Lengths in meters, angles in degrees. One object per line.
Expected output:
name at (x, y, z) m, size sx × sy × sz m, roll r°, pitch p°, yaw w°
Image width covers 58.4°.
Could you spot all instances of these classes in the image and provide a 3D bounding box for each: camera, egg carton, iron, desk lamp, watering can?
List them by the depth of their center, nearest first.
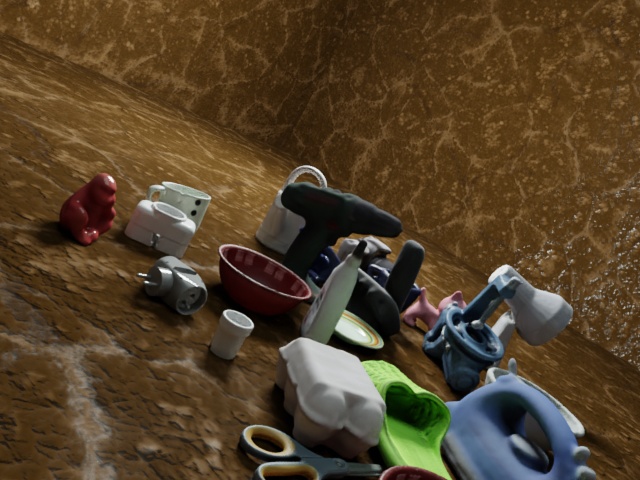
egg carton at (0.009, 0.172, 0.639) m, size 0.107 × 0.069 × 0.150 m, roll 24°, pitch 12°, yaw -24°
iron at (0.249, 0.255, 0.675) m, size 0.119 × 0.141 × 0.257 m, roll 25°, pitch 12°, yaw -21°
desk lamp at (0.402, 0.174, 1.234) m, size 0.203 × 0.213 × 0.118 m, roll 29°, pitch 11°, yaw -1°
watering can at (-0.054, -0.068, 1.244) m, size 0.101 × 0.194 × 0.173 m, roll 27°, pitch 11°, yaw -7°
camera at (0.128, 0.057, 1.382) m, size 0.144 × 0.101 × 0.136 m, roll 16°, pitch 17°, yaw -50°

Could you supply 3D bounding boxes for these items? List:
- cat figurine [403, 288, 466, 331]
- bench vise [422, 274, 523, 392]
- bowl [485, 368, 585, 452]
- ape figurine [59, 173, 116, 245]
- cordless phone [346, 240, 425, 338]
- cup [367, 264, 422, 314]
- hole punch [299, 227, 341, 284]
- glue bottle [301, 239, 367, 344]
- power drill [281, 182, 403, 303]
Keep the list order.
cat figurine at (0.260, 0.152, 1.234) m, size 0.127 × 0.117 × 0.067 m, roll 30°, pitch 11°, yaw 7°
bench vise at (0.270, 0.140, 1.044) m, size 0.122 × 0.219 × 0.207 m, roll 23°, pitch 12°, yaw -27°
bowl at (0.328, 0.284, 0.920) m, size 0.167 × 0.074 × 0.167 m, roll 28°, pitch 11°, yaw -6°
ape figurine at (-0.309, -0.048, 0.783) m, size 0.076 × 0.092 × 0.078 m, roll 36°, pitch 13°, yaw 32°
cordless phone at (0.118, 0.071, 1.066) m, size 0.094 × 0.185 × 0.147 m, roll 19°, pitch 15°, yaw -42°
cup at (0.132, 0.111, 1.157) m, size 0.117 × 0.095 × 0.092 m, roll 31°, pitch 11°, yaw 12°
hole punch at (-0.003, 0.033, 1.184) m, size 0.101 × 0.091 × 0.108 m, roll 16°, pitch 17°, yaw -49°
glue bottle at (0.025, 0.074, 0.850) m, size 0.037 × 0.173 × 0.078 m, roll 26°, pitch 11°, yaw -13°
power drill at (0.010, 0.004, 1.040) m, size 0.229 × 0.208 × 0.076 m, roll 32°, pitch 11°, yaw 18°
